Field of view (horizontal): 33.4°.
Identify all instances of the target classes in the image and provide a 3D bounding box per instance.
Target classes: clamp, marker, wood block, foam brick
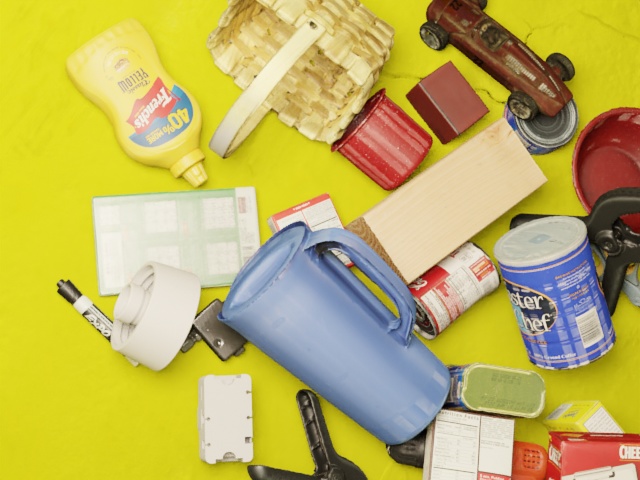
[{"bbox_3d":[0.317,-0.008,1.191,0.164,0.210,0.036,40,52,1],"label":"clamp"},{"bbox_3d":[-0.232,0.086,1.128,0.121,0.020,0.020,44,74,-4],"label":"marker"},{"bbox_3d":[0.138,-0.039,1.201,0.206,0.090,0.091,-35,91,-17],"label":"wood block"},{"bbox_3d":[0.006,0.244,1.137,0.171,0.039,0.120,44,58,-24],"label":"clamp"},{"bbox_3d":[0.147,-0.159,1.242,0.051,0.053,0.078,-39,93,-16],"label":"foam brick"}]

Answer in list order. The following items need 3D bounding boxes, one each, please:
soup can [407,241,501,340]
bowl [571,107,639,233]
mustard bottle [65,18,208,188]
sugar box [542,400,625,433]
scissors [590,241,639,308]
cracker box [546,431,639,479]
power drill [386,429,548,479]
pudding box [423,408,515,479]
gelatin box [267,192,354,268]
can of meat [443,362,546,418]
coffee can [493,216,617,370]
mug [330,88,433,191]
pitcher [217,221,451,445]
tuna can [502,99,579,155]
[{"bbox_3d":[0.144,0.056,1.198,0.102,0.069,0.068,-36,90,-17],"label":"soup can"},{"bbox_3d":[0.363,-0.075,1.279,0.162,0.055,0.162,2,80,-13],"label":"bowl"},{"bbox_3d":[-0.184,-0.138,1.156,0.096,0.058,0.191,-36,91,-17],"label":"mustard bottle"},{"bbox_3d":[0.334,0.259,1.197,0.048,0.093,0.176,-38,90,-15],"label":"sugar box"},{"bbox_3d":[0.356,0.062,1.267,0.016,0.096,0.201,-52,127,-42],"label":"scissors"},{"bbox_3d":[0.319,0.312,1.114,0.164,0.072,0.214,2,91,-3],"label":"cracker box"},{"bbox_3d":[0.157,0.298,1.152,0.184,0.057,0.187,8,68,-6],"label":"power drill"},{"bbox_3d":[0.156,0.239,1.126,0.090,0.039,0.113,9,64,-1],"label":"pudding box"},{"bbox_3d":[-0.008,0.002,1.190,0.073,0.030,0.089,-24,87,-17],"label":"gelatin box"},{"bbox_3d":[0.188,0.168,1.182,0.102,0.084,0.057,9,79,-12],"label":"can of meat"},{"bbox_3d":[0.261,0.058,1.184,0.102,0.103,0.140,-28,111,-16],"label":"coffee can"},{"bbox_3d":[0.075,-0.116,1.207,0.081,0.093,0.117,40,38,-10],"label":"mug"},{"bbox_3d":[0.028,0.098,1.111,0.242,0.149,0.145,42,79,-16],"label":"pitcher"},{"bbox_3d":[0.265,-0.147,1.278,0.086,0.034,0.086,2,80,-13],"label":"tuna can"}]
